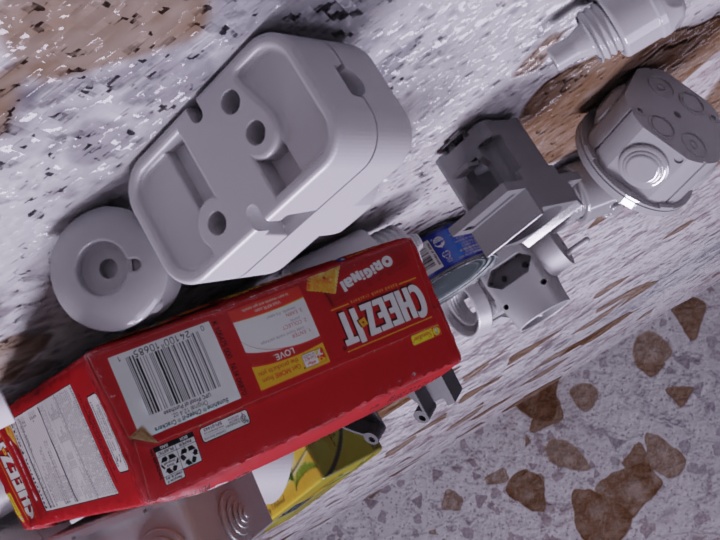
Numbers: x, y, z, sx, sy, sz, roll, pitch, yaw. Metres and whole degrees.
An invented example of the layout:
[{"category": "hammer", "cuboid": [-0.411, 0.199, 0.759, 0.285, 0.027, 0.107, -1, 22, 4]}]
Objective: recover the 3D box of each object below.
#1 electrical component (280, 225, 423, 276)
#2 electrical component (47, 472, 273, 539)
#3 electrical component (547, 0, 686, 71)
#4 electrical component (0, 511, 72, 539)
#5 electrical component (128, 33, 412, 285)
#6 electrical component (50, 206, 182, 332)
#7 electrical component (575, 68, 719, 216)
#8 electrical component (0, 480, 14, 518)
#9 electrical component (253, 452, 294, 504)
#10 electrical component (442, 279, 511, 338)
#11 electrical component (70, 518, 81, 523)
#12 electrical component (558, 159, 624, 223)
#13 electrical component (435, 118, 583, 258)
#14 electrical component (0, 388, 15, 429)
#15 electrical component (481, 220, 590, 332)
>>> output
[{"category": "electrical component", "cuboid": [0.000, 0.000, 0.618, 0.081, 0.043, 0.043, -27, 165, -18]}, {"category": "electrical component", "cuboid": [-0.105, 0.143, 0.589, 0.100, 0.048, 0.100, -24, 178, 19]}, {"category": "electrical component", "cuboid": [0.115, -0.112, 0.489, 0.061, 0.035, 0.035, -31, 166, 9]}, {"category": "electrical component", "cuboid": [-0.225, 0.169, 0.626, 0.074, 0.052, 0.138, -21, -166, -41]}, {"category": "electrical component", "cuboid": [-0.031, -0.040, 0.399, 0.095, 0.053, 0.059, -39, 164, 30]}, {"category": "electrical component", "cuboid": [-0.091, 0.000, 0.434, 0.048, 0.048, 0.062, -33, 173, 8]}, {"category": "electrical component", "cuboid": [0.174, -0.076, 0.640, 0.080, 0.080, 0.051, -19, 157, -39]}, {"category": "electrical component", "cuboid": [-0.199, 0.113, 0.600, 0.062, 0.043, 0.043, -30, 166, -11]}, {"category": "electrical component", "cuboid": [-0.085, 0.114, 0.727, 0.064, 0.099, 0.099, 5, 149, -25]}, {"category": "electrical component", "cuboid": [0.099, 0.019, 0.859, 0.057, 0.058, 0.078, -27, 166, -27]}, {"category": "electrical component", "cuboid": [-0.165, 0.129, 0.694, 0.109, 0.056, 0.108, -21, 163, -35]}, {"category": "electrical component", "cuboid": [0.148, -0.052, 0.741, 0.062, 0.048, 0.048, -21, 164, -12]}, {"category": "electrical component", "cuboid": [0.078, -0.046, 0.575, 0.042, 0.063, 0.081, -40, 163, 35]}, {"category": "electrical component", "cuboid": [-0.184, 0.053, 0.423, 0.077, 0.044, 0.079, -26, 165, -18]}, {"category": "electrical component", "cuboid": [0.129, -0.008, 0.781, 0.079, 0.077, 0.043, -36, 165, 18]}]
